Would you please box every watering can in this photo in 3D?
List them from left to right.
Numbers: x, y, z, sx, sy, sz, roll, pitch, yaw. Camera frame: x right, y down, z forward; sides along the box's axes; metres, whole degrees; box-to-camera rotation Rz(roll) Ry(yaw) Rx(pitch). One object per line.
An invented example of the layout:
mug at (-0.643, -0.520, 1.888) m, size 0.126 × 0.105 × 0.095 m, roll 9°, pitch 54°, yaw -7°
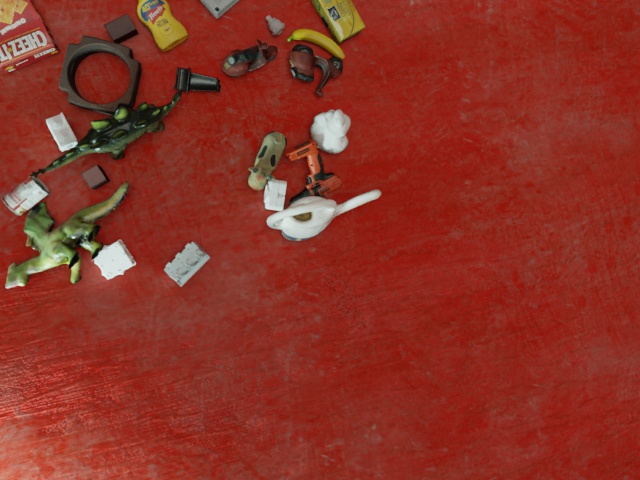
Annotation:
watering can at (0.005, -0.080, 1.583) m, size 0.349 × 0.221 × 0.105 m, roll -12°, pitch 78°, yaw -13°

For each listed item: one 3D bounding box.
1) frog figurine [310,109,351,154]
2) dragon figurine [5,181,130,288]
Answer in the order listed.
frog figurine at (0.039, -0.339, 1.613) m, size 0.123 × 0.160 × 0.136 m, roll -30°, pitch 98°, yaw -8°
dragon figurine at (-0.736, -0.032, 1.462) m, size 0.243 × 0.120 × 0.415 m, roll 26°, pitch 76°, yaw 10°
